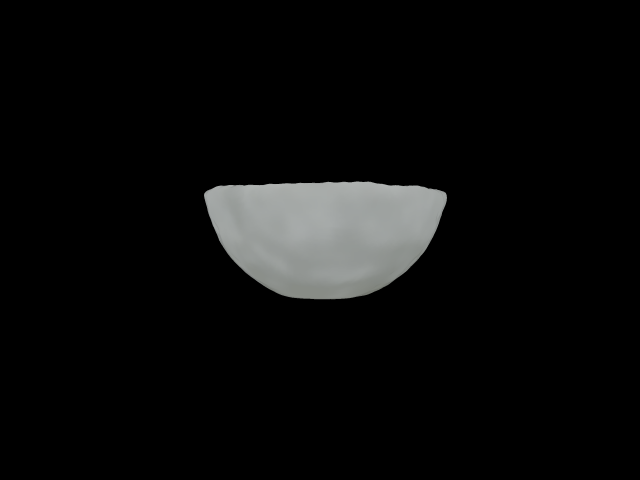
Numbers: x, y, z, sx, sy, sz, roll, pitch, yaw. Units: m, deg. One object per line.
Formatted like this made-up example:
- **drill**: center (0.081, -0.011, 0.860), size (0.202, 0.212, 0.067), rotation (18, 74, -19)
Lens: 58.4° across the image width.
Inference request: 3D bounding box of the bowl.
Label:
- **bowl**: center (0.004, 0.001, 0.400), size (0.167, 0.075, 0.167), rotation (0, 2, 0)
